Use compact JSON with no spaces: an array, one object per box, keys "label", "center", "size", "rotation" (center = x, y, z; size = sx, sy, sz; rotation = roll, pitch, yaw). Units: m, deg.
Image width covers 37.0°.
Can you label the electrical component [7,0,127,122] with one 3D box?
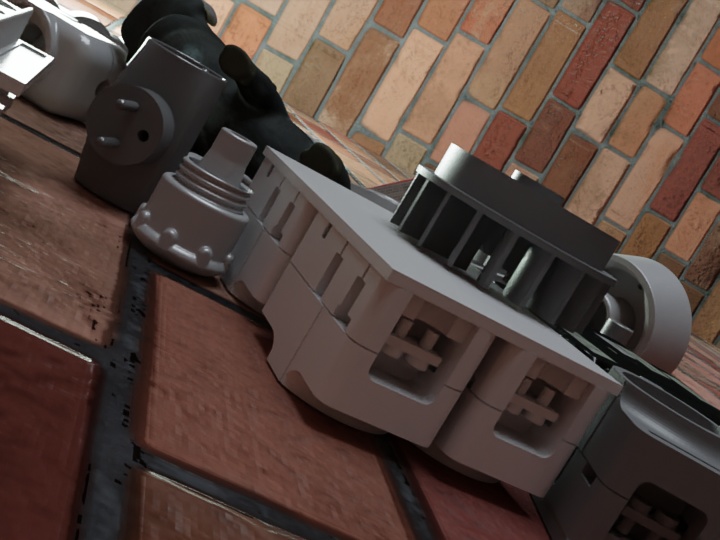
[{"label":"electrical component","center":[-0.201,-0.136,0.671],"size":[0.095,0.053,0.059],"rotation":[32,8,14]}]

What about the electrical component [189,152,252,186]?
[{"label":"electrical component","center":[-0.080,-0.038,0.553],"size":[0.040,0.040,0.046],"rotation":[23,6,-43]}]

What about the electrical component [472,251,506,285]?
[{"label":"electrical component","center":[0.081,0.015,0.659],"size":[0.108,0.060,0.108],"rotation":[19,8,-3]}]

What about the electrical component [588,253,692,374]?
[{"label":"electrical component","center":[0.188,0.038,0.815],"size":[0.060,0.108,0.108],"rotation":[13,18,-46]}]

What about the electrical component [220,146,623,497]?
[{"label":"electrical component","center":[0.011,0.017,0.458],"size":[0.105,0.060,0.186],"rotation":[27,9,-24]}]

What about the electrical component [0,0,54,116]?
[{"label":"electrical component","center":[-0.172,-0.086,0.431],"size":[0.079,0.063,0.121],"rotation":[28,8,-17]}]

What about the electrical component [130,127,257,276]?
[{"label":"electrical component","center":[-0.067,-0.031,0.471],"size":[0.048,0.062,0.048],"rotation":[30,8,-4]}]

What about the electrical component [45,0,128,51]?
[{"label":"electrical component","center":[-0.217,-0.171,0.836],"size":[0.138,0.052,0.073],"rotation":[25,9,-25]}]

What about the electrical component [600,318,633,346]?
[{"label":"electrical component","center":[0.148,0.060,0.677],"size":[0.048,0.062,0.048],"rotation":[30,8,-5]}]

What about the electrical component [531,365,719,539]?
[{"label":"electrical component","center":[0.149,0.102,0.422],"size":[0.150,0.061,0.089],"rotation":[29,8,-6]}]

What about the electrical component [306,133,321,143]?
[{"label":"electrical component","center":[-0.073,-0.104,0.937],"size":[0.080,0.051,0.080],"rotation":[29,8,-5]}]

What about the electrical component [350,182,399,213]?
[{"label":"electrical component","center":[0.006,-0.018,0.735],"size":[0.099,0.064,0.099],"rotation":[28,-6,3]}]

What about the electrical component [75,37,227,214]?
[{"label":"electrical component","center":[-0.104,-0.068,0.508],"size":[0.043,0.077,0.079],"rotation":[31,8,4]}]
